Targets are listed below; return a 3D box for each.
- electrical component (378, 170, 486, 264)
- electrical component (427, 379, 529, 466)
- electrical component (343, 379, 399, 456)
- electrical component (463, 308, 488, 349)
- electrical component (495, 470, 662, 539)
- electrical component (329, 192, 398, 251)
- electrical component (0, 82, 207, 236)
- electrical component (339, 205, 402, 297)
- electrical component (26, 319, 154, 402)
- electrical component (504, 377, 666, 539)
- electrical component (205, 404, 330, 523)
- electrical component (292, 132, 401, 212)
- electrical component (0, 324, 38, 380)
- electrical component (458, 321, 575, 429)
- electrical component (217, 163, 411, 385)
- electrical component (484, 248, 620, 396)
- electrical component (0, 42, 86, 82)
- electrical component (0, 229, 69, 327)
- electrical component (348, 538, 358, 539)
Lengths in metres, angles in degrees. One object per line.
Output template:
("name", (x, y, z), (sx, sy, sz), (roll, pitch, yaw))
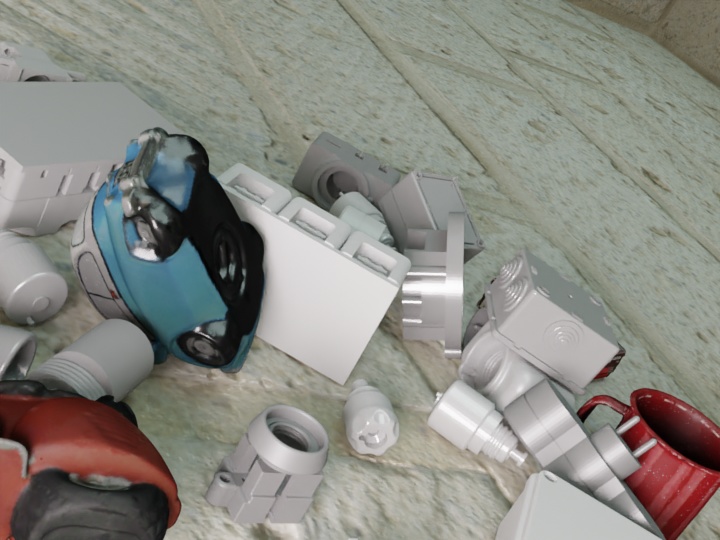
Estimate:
("electrical component", (0.061, -0.046, 0.995), (0.062, 0.061, 0.096), (3, 58, -44))
("electrical component", (0.084, 0.112, 0.765), (0.078, 0.040, 0.040), (35, 25, 13))
("electrical component", (0.005, 0.095, 0.721), (0.035, 0.035, 0.061), (19, 23, -20))
("electrical component", (0.132, 0.065, 0.904), (0.081, 0.043, 0.043), (21, 25, -17))
("electrical component", (0.134, 0.190, 0.647), (0.109, 0.056, 0.108), (31, 24, 4))
("electrical component", (0.005, -0.037, 0.972), (0.040, 0.040, 0.078), (-2, 38, -49))
("electrical component", (-0.220, -0.086, 0.800), (0.105, 0.060, 0.186), (38, 26, 20))
("electrical component", (0.000, 0.000, 0.878), (0.074, 0.052, 0.138), (29, 25, 0))
("electrical component", (-0.153, 0.062, 0.602), (0.043, 0.043, 0.081), (31, 25, 5))
("electrical component", (0.167, 0.130, 0.738), (0.138, 0.074, 0.052), (56, 9, 23))
("electrical component", (-0.047, 0.110, 0.608), (0.066, 0.055, 0.048), (10, 30, -35))
("electrical component", (-0.013, -0.086, 1.034), (0.089, 0.050, 0.055), (29, 24, -1))
("electrical component", (-0.215, 0.041, 0.582), (0.065, 0.044, 0.044), (25, 24, 2))
("electrical component", (0.117, 0.083, 0.829), (0.059, 0.053, 0.095), (29, 22, -24))
("electrical component", (-0.050, 0.000, 0.778), (0.150, 0.089, 0.061), (30, 24, 2))
("electrical component", (0.147, 0.037, 0.825), (0.100, 0.048, 0.099), (34, 21, -12))
("electrical component", (-0.279, -0.159, 0.903), (0.081, 0.042, 0.064), (6, 29, -42))
("electrical component", (-0.212, -0.001, 0.665), (0.040, 0.040, 0.078), (-1, 37, -48))
("electrical component", (-0.008, 0.178, 0.535), (0.064, 0.042, 0.081), (11, 29, -31))
